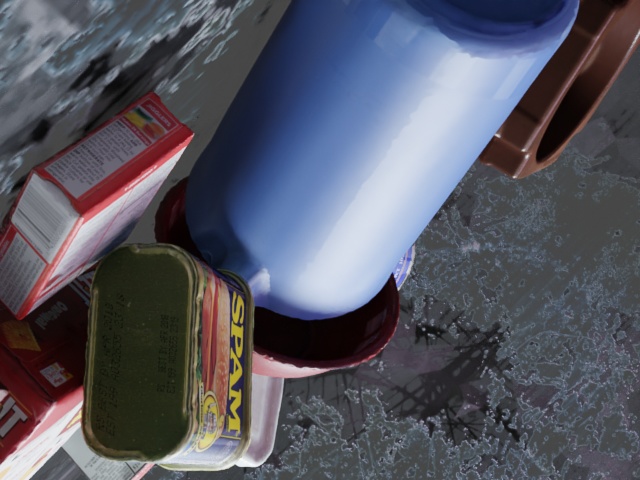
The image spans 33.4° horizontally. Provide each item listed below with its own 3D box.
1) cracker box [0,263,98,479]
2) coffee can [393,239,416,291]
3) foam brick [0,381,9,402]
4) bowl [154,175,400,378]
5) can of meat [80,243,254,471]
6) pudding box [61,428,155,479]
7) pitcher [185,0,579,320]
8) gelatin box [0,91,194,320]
[{"bbox_3d":[-0.191,0.110,0.548,0.214,0.072,0.164,-46,178,12],"label":"cracker box"},{"bbox_3d":[-0.005,0.001,0.832,0.103,0.103,0.140,-46,151,26],"label":"coffee can"},{"bbox_3d":[-0.158,0.056,0.401,0.053,0.051,0.078,-45,178,-13],"label":"foam brick"},{"bbox_3d":[-0.034,0.029,0.658,0.161,0.162,0.055,-42,167,-52],"label":"bowl"},{"bbox_3d":[-0.070,0.056,0.503,0.057,0.102,0.084,-2,167,12],"label":"can of meat"},{"bbox_3d":[-0.159,0.124,0.791,0.090,0.113,0.039,-46,175,28],"label":"pudding box"},{"bbox_3d":[0.029,-0.074,0.545,0.144,0.149,0.243,2,151,-22],"label":"pitcher"},{"bbox_3d":[-0.100,-0.014,0.450,0.073,0.030,0.089,-44,178,-44],"label":"gelatin box"}]
